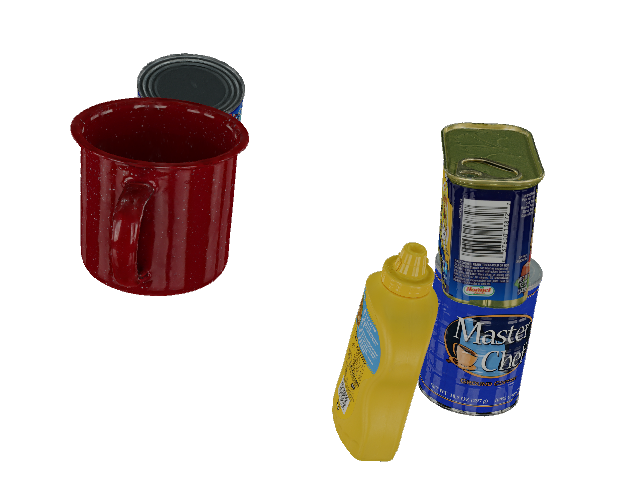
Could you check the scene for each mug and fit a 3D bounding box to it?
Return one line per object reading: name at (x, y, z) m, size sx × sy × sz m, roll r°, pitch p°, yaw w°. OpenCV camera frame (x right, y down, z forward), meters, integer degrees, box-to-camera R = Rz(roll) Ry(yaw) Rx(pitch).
mug at (-0.089, -0.018, 0.568) m, size 0.093 × 0.081 × 0.117 m, roll 7°, pitch 28°, yaw 0°

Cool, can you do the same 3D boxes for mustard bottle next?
mustard bottle at (0.055, 0.083, 0.870) m, size 0.058 × 0.192 × 0.096 m, roll 5°, pitch 35°, yaw -11°

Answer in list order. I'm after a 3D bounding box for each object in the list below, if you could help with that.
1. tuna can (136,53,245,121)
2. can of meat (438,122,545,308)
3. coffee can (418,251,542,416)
tuna can at (-0.105, -0.112, 0.859) m, size 0.086 × 0.034 × 0.086 m, roll 5°, pitch 44°, yaw -6°
can of meat at (0.102, -0.017, 0.658) m, size 0.057 × 0.084 × 0.102 m, roll 2°, pitch 24°, yaw 3°
coffee can at (0.155, 0.086, 1.050) m, size 0.103 × 0.140 × 0.103 m, roll 4°, pitch 24°, yaw -2°
